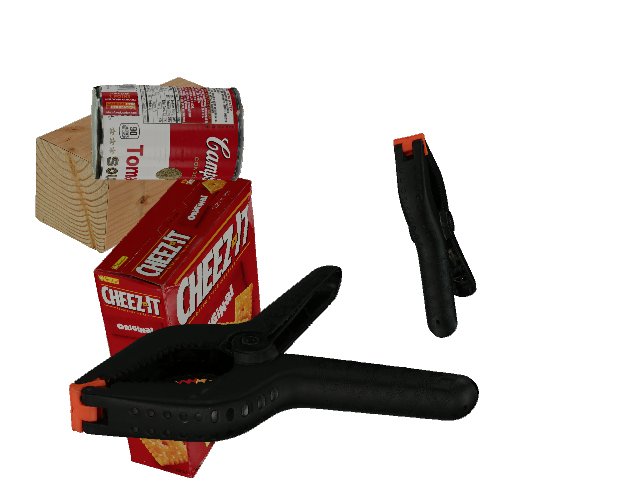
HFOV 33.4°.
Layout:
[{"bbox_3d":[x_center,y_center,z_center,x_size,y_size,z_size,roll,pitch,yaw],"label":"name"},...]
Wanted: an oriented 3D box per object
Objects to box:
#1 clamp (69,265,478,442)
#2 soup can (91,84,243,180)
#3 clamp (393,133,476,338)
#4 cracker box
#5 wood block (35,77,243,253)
[{"bbox_3d":[-0.039,0.066,0.604,0.209,0.036,0.165,-7,26,-20],"label":"clamp"},{"bbox_3d":[-0.111,-0.077,0.766,0.102,0.068,0.069,-1,0,-15],"label":"soup can"},{"bbox_3d":[0.096,-0.003,0.918,0.039,0.171,0.120,-17,19,16],"label":"clamp"},{"bbox_3d":[-0.112,0.071,0.926,0.072,0.214,0.164,12,38,18],"label":"cracker box"},{"bbox_3d":[-0.175,-0.080,1.057,0.090,0.091,0.205,26,35,22],"label":"wood block"}]
